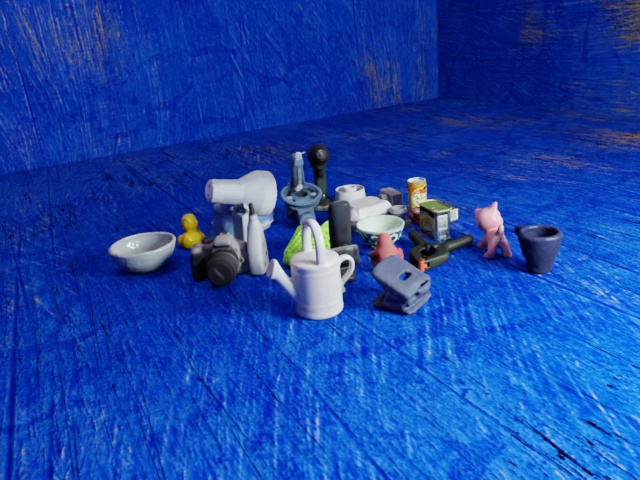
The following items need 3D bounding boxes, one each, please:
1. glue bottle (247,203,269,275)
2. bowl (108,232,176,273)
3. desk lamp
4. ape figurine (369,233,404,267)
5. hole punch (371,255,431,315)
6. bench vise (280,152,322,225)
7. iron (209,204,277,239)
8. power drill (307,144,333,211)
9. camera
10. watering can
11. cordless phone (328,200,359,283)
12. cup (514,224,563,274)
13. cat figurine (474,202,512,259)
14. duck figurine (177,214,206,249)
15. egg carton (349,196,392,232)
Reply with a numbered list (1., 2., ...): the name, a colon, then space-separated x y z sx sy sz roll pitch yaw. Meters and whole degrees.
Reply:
1. glue bottle: -0.154 -0.007 1.370 0.037 0.173 0.078 -3 21 8
2. bowl: -0.447 0.040 1.463 0.167 0.075 0.167 -5 21 2
3. desk lamp: -0.210 -0.066 1.483 0.204 0.214 0.117 -18 24 -30
4. ape figurine: 0.152 0.026 1.319 0.077 0.092 0.076 -1 21 12
5. hole punch: 0.166 0.087 1.157 0.100 0.091 0.109 9 25 34
6. bench vise: -0.076 -0.159 1.687 0.122 0.220 0.206 -17 24 -28
7. iron: -0.239 -0.083 1.639 0.118 0.141 0.259 8 25 32
8. power drill: 0.002 -0.202 1.796 0.075 0.208 0.229 -8 21 -5
9. camera: -0.243 0.047 1.353 0.143 0.101 0.137 -5 21 2
10. watering can: -0.017 0.055 1.142 0.173 0.194 0.100 -22 26 -36
11. cordless phone: 0.012 0.005 1.280 0.148 0.185 0.094 -13 22 -19
12. cup: 0.467 0.020 1.248 0.092 0.095 0.117 -15 23 -23
13. cat figurine: 0.410 -0.030 1.364 0.067 0.118 0.127 -6 21 -1
14. duck figurine: -0.366 -0.030 1.609 0.077 0.086 0.104 -5 21 2
15. egg carton: 0.128 -0.076 1.627 0.151 0.069 0.107 -17 23 -28
